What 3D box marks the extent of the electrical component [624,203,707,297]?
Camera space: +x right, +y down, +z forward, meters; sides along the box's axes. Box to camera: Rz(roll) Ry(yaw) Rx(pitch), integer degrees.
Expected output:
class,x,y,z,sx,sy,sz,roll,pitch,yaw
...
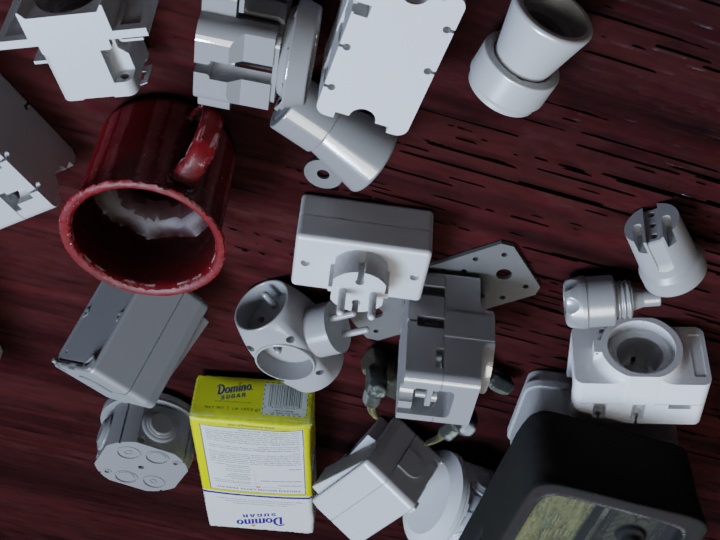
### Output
class,x,y,z,sx,sy,sz,roll,pitch,yaw
electrical component,0.186,-0.013,0.660,0.040,0.040,0.046,-18,127,24

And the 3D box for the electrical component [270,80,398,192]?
class,x,y,z,sx,sy,sz,roll,pitch,yaw
electrical component,-0.017,-0.079,0.604,0.065,0.044,0.044,32,132,-20

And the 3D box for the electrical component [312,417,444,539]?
class,x,y,z,sx,sy,sz,roll,pitch,yaw
electrical component,0.007,0.168,0.857,0.061,0.061,0.096,44,130,-3

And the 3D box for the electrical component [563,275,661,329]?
class,x,y,z,sx,sy,sz,roll,pitch,yaw
electrical component,0.165,0.020,0.702,0.061,0.035,0.035,-4,138,7

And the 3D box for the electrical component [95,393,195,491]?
class,x,y,z,sx,sy,sz,roll,pitch,yaw
electrical component,-0.169,0.135,0.854,0.080,0.051,0.080,3,139,2

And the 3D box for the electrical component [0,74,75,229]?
class,x,y,z,sx,sy,sz,roll,pitch,yaw
electrical component,-0.220,-0.072,0.625,0.056,0.050,0.089,-18,134,23

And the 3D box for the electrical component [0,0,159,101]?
class,x,y,z,sx,sy,sz,roll,pitch,yaw
electrical component,-0.142,-0.124,0.565,0.081,0.042,0.063,-3,141,10

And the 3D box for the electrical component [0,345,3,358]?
class,x,y,z,sx,sy,sz,roll,pitch,yaw
electrical component,-0.307,0.044,0.736,0.062,0.089,0.150,2,139,4

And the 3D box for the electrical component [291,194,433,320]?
class,x,y,z,sx,sy,sz,roll,pitch,yaw
electrical component,0.000,0.000,0.665,0.083,0.075,0.047,8,139,-3

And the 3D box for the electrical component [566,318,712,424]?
class,x,y,z,sx,sy,sz,roll,pitch,yaw
electrical component,0.191,0.070,0.743,0.089,0.050,0.055,0,138,6

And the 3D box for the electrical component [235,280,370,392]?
class,x,y,z,sx,sy,sz,roll,pitch,yaw
electrical component,-0.033,0.043,0.739,0.079,0.044,0.077,-14,135,26

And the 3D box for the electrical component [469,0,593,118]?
class,x,y,z,sx,sy,sz,roll,pitch,yaw
electrical component,0.086,-0.112,0.552,0.045,0.045,0.055,18,138,-14

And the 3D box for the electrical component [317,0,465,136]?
class,x,y,z,sx,sy,sz,roll,pitch,yaw
electrical component,0.015,-0.123,0.539,0.050,0.055,0.089,15,138,-11

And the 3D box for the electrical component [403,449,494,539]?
class,x,y,z,sx,sy,sz,roll,pitch,yaw
electrical component,0.074,0.190,0.870,0.051,0.080,0.080,23,136,-25

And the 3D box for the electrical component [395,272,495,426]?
class,x,y,z,sx,sy,sz,roll,pitch,yaw
electrical component,0.055,0.050,0.698,0.056,0.089,0.050,7,139,-2

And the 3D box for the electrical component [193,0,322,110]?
class,x,y,z,sx,sy,sz,roll,pitch,yaw
electrical component,-0.052,-0.116,0.554,0.057,0.058,0.078,11,139,-2

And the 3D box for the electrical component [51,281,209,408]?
class,x,y,z,sx,sy,sz,roll,pitch,yaw
electrical component,-0.146,0.038,0.716,0.061,0.096,0.062,39,158,-32

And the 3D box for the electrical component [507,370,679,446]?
class,x,y,z,sx,sy,sz,roll,pitch,yaw
electrical component,0.172,0.122,0.800,0.113,0.057,0.078,7,139,-2
